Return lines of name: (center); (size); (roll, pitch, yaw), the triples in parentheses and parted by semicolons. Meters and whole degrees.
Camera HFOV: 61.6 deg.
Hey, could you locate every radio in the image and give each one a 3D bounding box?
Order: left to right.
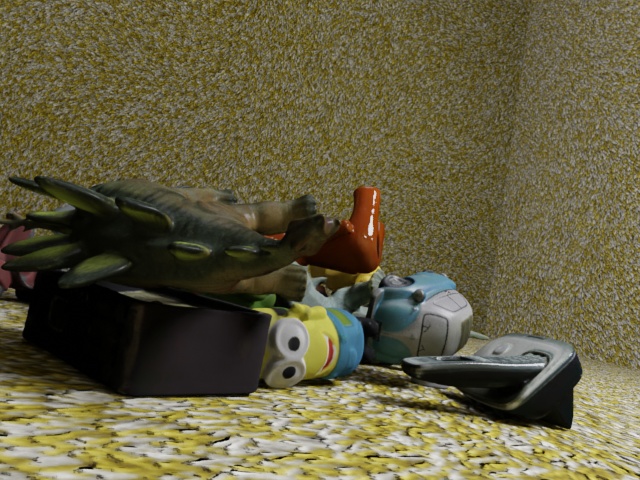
radio: (-0.166, 0.077, 0.489); (0.230, 0.073, 0.131); (4, -7, 44)

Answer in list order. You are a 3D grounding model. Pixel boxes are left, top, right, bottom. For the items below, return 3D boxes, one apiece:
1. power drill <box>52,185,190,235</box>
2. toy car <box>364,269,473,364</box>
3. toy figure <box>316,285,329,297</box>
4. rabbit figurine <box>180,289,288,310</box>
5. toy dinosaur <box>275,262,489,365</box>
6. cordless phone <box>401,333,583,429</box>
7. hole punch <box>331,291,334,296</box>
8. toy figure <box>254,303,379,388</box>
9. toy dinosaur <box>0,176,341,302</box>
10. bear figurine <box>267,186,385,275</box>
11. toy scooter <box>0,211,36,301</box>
power drill: (-0.373, -0.042, 1.004); (0.207, 0.085, 0.232); (10, 37, 16)
toy car: (0.131, 0.100, 0.657); (0.103, 0.109, 0.161); (23, 22, 40)
toy figure: (-0.011, 0.107, 0.957); (0.058, 0.064, 0.154); (-30, 4, -7)
rabbit figurine: (-0.088, 0.103, 0.652); (0.170, 0.121, 0.159); (36, -20, -28)
toy dinosaur: (0.067, 0.131, 0.812); (0.404, 0.131, 0.192); (28, -31, -34)
cordless phone: (0.164, 0.142, 0.580); (0.184, 0.088, 0.146); (7, -5, -11)
hole punch: (0.064, 0.143, 0.982); (0.092, 0.115, 0.142); (9, -3, 9)
toy figure: (-0.015, 0.109, 0.559); (0.089, 0.082, 0.180); (-17, -14, 36)
toy dinosaur: (-0.163, -0.008, 0.473); (0.198, 0.105, 0.472); (9, -6, -41)
bear figurine: (-0.003, 0.000, 0.835); (0.196, 0.132, 0.120); (-1, -42, 16)
toy scooter: (-0.461, 0.029, 0.836); (0.075, 0.135, 0.183); (7, -7, 11)
